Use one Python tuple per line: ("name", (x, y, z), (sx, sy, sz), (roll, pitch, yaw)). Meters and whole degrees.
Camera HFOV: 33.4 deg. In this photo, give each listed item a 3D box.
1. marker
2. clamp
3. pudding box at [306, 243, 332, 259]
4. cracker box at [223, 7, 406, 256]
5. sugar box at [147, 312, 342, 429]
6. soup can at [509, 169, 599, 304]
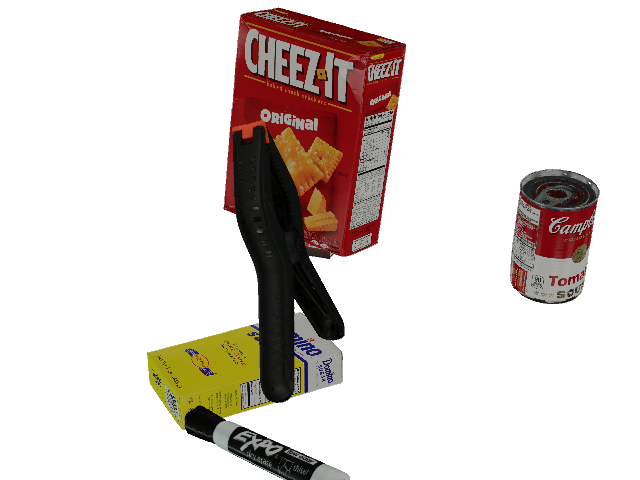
("marker", (-0.035, 0.123, 0.621), (0.121, 0.020, 0.020), (16, 10, 38))
("clamp", (-0.029, 0.010, 0.853), (0.036, 0.210, 0.164), (-11, 2, 18))
("pudding box", (-0.016, -0.018, 1.252), (0.090, 0.039, 0.113), (7, 23, 13))
("cracker box", (-0.012, -0.109, 1.077), (0.164, 0.214, 0.071), (23, 29, 32))
("sugar box", (-0.075, 0.127, 1.073), (0.176, 0.048, 0.093), (-16, 31, -23))
("soup can", (0.207, -0.003, 0.952), (0.068, 0.102, 0.068), (0, 32, 0))
